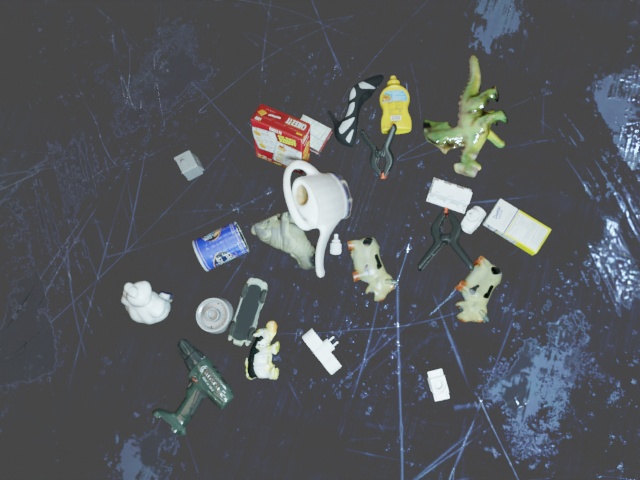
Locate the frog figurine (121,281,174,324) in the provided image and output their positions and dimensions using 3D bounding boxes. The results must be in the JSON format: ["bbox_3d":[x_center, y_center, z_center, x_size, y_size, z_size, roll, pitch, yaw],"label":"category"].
[{"bbox_3d":[-0.510,0.182,1.487,0.138,0.158,0.123,25,82,6],"label":"frog figurine"}]

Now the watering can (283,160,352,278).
[{"bbox_3d":[0.005,-0.077,1.524,0.226,0.103,0.349,-16,85,-42],"label":"watering can"}]

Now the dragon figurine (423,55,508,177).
[{"bbox_3d":[0.445,-0.382,1.630,0.242,0.120,0.417,-16,69,6],"label":"dragon figurine"}]
